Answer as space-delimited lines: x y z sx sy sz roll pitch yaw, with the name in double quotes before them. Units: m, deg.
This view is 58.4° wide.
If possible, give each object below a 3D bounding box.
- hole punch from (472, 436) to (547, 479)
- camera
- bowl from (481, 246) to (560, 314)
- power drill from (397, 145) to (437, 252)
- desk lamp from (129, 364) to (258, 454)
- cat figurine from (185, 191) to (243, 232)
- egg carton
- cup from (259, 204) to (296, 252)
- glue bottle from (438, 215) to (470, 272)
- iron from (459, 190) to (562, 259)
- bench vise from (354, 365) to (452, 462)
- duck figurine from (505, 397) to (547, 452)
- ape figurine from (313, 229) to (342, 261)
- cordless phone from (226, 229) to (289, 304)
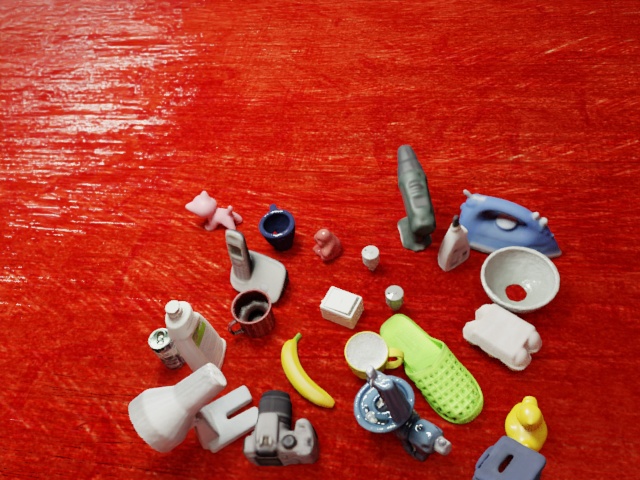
"hole punch" 0.341 0.419 1.039 0.100 0.091 0.109 35 65 30
"camera" -0.077 0.370 1.141 0.143 0.101 0.137 -4 52 7
"bowl" 0.441 0.101 1.276 0.167 0.075 0.167 -5 52 6
"power drill" 0.224 -0.083 1.368 0.075 0.209 0.229 -11 52 1
"desk lamp" -0.241 0.333 1.125 0.203 0.214 0.117 -29 54 -12
"cat figurine" -0.281 -0.078 1.507 0.127 0.118 0.067 9 55 16
"egg carton" 0.385 0.205 1.210 0.150 0.069 0.107 31 63 28
"cup" -0.104 -0.025 1.451 0.091 0.095 0.117 -16 52 -3
"glue bottle" 0.309 0.000 1.312 0.078 0.173 0.037 -30 54 -13
"iron" 0.444 -0.042 1.342 0.257 0.142 0.119 17 58 21
"bench vise" 0.154 0.311 1.071 0.207 0.220 0.121 13 56 19
"duck figurine" 0.395 0.349 1.087 0.077 0.086 0.104 7 54 15
"ape figurine" 0.013 0.005 1.410 0.076 0.092 0.078 -4 52 7
"cordless phone" -0.152 0.057 1.339 0.147 0.185 0.094 17 58 21
